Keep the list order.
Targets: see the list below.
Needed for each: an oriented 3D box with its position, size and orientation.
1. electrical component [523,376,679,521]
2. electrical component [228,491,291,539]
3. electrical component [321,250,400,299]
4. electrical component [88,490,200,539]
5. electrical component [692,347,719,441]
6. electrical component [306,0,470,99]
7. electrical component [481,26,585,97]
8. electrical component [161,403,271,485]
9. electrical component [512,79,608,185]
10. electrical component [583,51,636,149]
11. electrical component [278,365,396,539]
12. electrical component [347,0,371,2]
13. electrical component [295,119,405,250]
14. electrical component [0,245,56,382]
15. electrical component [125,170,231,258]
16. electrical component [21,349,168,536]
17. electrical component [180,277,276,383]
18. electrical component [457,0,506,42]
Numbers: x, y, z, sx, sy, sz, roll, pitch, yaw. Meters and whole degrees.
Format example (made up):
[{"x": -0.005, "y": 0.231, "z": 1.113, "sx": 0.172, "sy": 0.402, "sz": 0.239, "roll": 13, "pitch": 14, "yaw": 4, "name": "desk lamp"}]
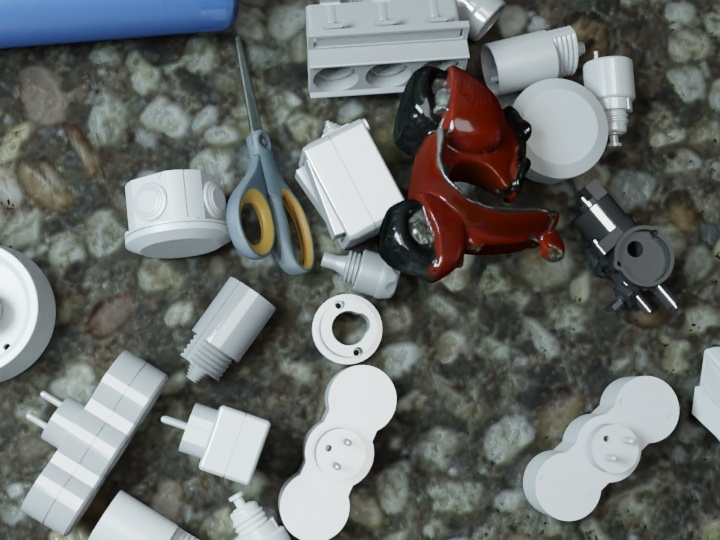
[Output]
[{"x": 0.191, "y": 0.137, "z": 0.826, "sx": 0.138, "sy": 0.073, "sz": 0.052, "roll": -42, "pitch": 89, "yaw": -9, "name": "electrical component"}, {"x": -0.075, "y": 0.203, "z": 0.806, "sx": 0.040, "sy": 0.040, "sz": 0.078, "roll": -29, "pitch": 87, "yaw": -9, "name": "electrical component"}, {"x": 0.000, "y": 0.000, "z": 0.842, "sx": 0.061, "sy": 0.035, "sz": 0.035, "roll": 17, "pitch": 82, "yaw": -2, "name": "electrical component"}, {"x": -0.155, "y": 0.203, "z": 0.796, "sx": 0.081, "sy": 0.043, "sz": 0.043, "roll": 33, "pitch": 81, "yaw": -2, "name": "electrical component"}, {"x": 0.300, "y": 0.100, "z": 0.837, "sx": 0.061, "sy": 0.096, "sz": 0.061, "roll": -3, "pitch": 113, "yaw": -6, "name": "electrical component"}, {"x": 0.019, "y": -0.177, "z": 0.844, "sx": 0.121, "sy": 0.078, "sz": 0.063, "roll": -5, "pitch": 67, "yaw": -4, "name": "electrical component"}, {"x": 0.144, "y": -0.171, "z": 0.873, "sx": 0.081, "sy": 0.043, "sz": 0.043, "roll": -15, "pitch": 85, "yaw": -8, "name": "electrical component"}, {"x": -0.110, "y": 0.121, "z": 0.790, "sx": 0.076, "sy": 0.083, "sz": 0.047, "roll": 20, "pitch": 81, "yaw": -4, "name": "electrical component"}, {"x": 0.154, "y": -0.109, "z": 0.863, "sx": 0.080, "sy": 0.051, "sz": 0.080, "roll": 1, "pitch": 83, "yaw": -6, "name": "electrical component"}, {"x": 0.204, "y": -0.138, "z": 0.877, "sx": 0.040, "sy": 0.040, "sz": 0.078, "roll": -2, "pitch": 84, "yaw": -7, "name": "electrical component"}, {"x": -0.016, "y": 0.136, "z": 0.804, "sx": 0.052, "sy": 0.073, "sz": 0.138, "roll": 25, "pitch": 81, "yaw": -3, "name": "electrical component"}, {"x": 0.004, "y": -0.224, "z": 0.869, "sx": 0.061, "sy": 0.035, "sz": 0.035, "roll": 7, "pitch": 83, "yaw": -3, "name": "electrical component"}, {"x": -0.012, "y": -0.069, "z": 0.835, "sx": 0.061, "sy": 0.061, "sz": 0.096, "roll": -27, "pitch": 87, "yaw": -9, "name": "electrical component"}, {"x": -0.285, "y": 0.030, "z": 0.793, "sx": 0.108, "sy": 0.060, "sz": 0.108, "roll": 1, "pitch": 83, "yaw": -6, "name": "electrical component"}, {"x": -0.137, "y": -0.041, "z": 0.809, "sx": 0.080, "sy": 0.080, "sz": 0.051, "roll": -6, "pitch": 79, "yaw": -7, "name": "electrical component"}, {"x": -0.210, "y": 0.118, "z": 0.795, "sx": 0.074, "sy": 0.052, "sz": 0.138, "roll": 32, "pitch": 81, "yaw": -2, "name": "electrical component"}, {"x": -0.105, "y": 0.050, "z": 0.819, "sx": 0.043, "sy": 0.043, "sz": 0.081, "roll": 35, "pitch": 81, "yaw": -1, "name": "electrical component"}, {"x": 0.089, "y": -0.215, "z": 0.875, "sx": 0.046, "sy": 0.040, "sz": 0.040, "roll": 41, "pitch": 81, "yaw": 5, "name": "electrical component"}]
